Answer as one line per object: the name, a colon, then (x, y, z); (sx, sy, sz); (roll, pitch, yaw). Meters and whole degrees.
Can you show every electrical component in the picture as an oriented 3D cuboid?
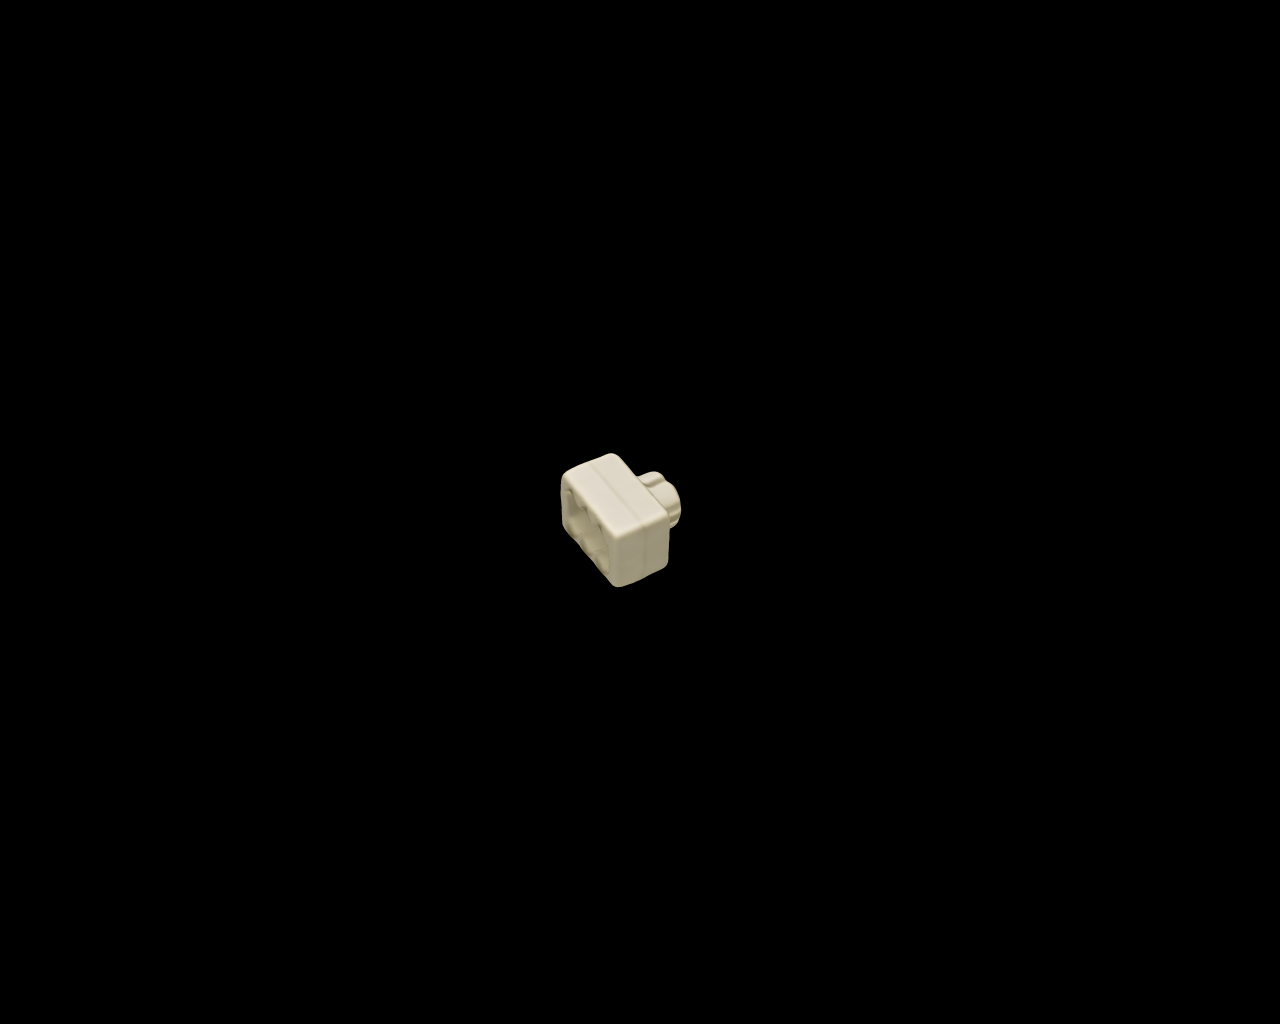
electrical component: (0.001, -0.003, 0.650); (0.077, 0.047, 0.066); (-24, 50, -22)
